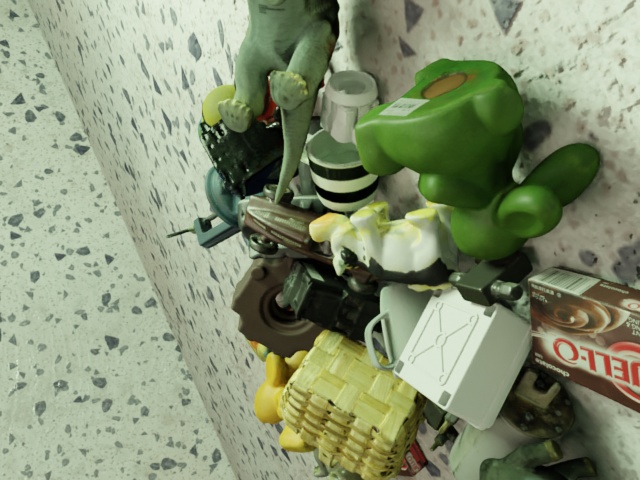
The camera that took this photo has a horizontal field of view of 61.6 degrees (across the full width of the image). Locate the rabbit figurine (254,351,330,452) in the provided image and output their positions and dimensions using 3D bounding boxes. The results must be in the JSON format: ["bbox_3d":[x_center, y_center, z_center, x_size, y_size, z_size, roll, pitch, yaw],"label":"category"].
[{"bbox_3d":[-0.051,0.262,0.885,0.173,0.122,0.162,-15,81,47],"label":"rabbit figurine"}]

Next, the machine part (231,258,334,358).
[{"bbox_3d":[-0.045,0.094,0.811,0.056,0.179,0.179,-90,-11,-68],"label":"machine part"}]

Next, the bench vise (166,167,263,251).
[{"bbox_3d":[-0.139,-0.038,0.901,0.241,0.129,0.223,-25,80,37],"label":"bench vise"}]

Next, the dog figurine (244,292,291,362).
[{"bbox_3d":[-0.063,0.132,0.959,0.219,0.108,0.191,-23,90,62],"label":"dog figurine"}]

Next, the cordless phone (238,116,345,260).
[{"bbox_3d":[-0.043,-0.070,0.724,0.089,0.147,0.184,-55,-38,-68],"label":"cordless phone"}]

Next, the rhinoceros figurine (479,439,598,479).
[{"bbox_3d":[0.213,0.254,0.505,0.190,0.112,0.073,41,-154,-40],"label":"rhinoceros figurine"}]

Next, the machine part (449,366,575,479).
[{"bbox_3d":[0.194,0.207,0.562,0.079,0.079,0.243,48,148,34],"label":"machine part"}]

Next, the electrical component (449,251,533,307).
[{"bbox_3d":[0.161,0.032,0.492,0.021,0.063,0.094,57,167,-13],"label":"electrical component"}]

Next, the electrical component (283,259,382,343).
[{"bbox_3d":[0.024,0.080,0.716,0.058,0.134,0.115,-66,16,10],"label":"electrical component"}]

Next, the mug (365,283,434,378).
[{"bbox_3d":[0.101,0.102,0.629,0.081,0.109,0.107,133,125,-69],"label":"mug"}]

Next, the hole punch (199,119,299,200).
[{"bbox_3d":[-0.101,-0.128,0.796,0.142,0.116,0.092,58,180,16],"label":"hole punch"}]

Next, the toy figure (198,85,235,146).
[{"bbox_3d":[-0.161,-0.191,0.891,0.082,0.089,0.180,62,152,-3],"label":"toy figure"}]

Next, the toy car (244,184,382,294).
[{"bbox_3d":[-0.001,-0.002,0.665,0.202,0.053,0.089,21,111,6],"label":"toy car"}]

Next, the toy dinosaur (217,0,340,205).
[{"bbox_3d":[-0.025,-0.232,0.521,0.131,0.192,0.404,26,146,14],"label":"toy dinosaur"}]

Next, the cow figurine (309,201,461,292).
[{"bbox_3d":[0.068,0.008,0.583,0.168,0.068,0.098,-2,109,37],"label":"cow figurine"}]

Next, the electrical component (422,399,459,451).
[{"bbox_3d":[0.154,0.200,0.627,0.045,0.078,0.102,52,151,33],"label":"electrical component"}]

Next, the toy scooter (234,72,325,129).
[{"bbox_3d":[-0.046,-0.205,0.673,0.135,0.075,0.183,58,143,25],"label":"toy scooter"}]

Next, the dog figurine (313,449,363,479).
[{"bbox_3d":[0.036,0.337,0.922,0.172,0.121,0.190,11,118,56],"label":"dog figurine"}]

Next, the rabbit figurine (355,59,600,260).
[{"bbox_3d":[0.140,-0.056,0.444,0.159,0.121,0.170,12,140,51],"label":"rabbit figurine"}]
